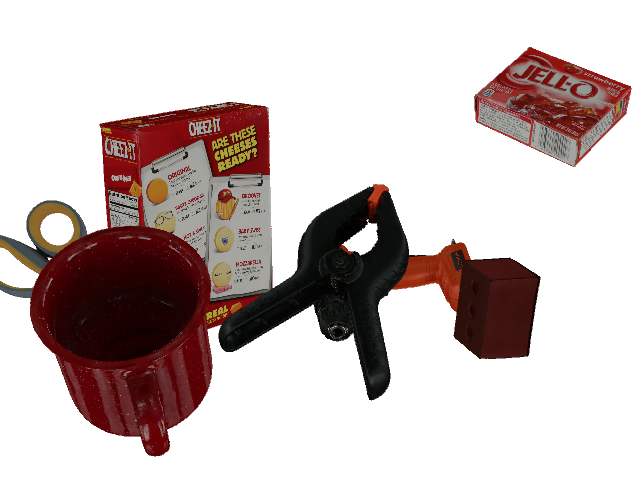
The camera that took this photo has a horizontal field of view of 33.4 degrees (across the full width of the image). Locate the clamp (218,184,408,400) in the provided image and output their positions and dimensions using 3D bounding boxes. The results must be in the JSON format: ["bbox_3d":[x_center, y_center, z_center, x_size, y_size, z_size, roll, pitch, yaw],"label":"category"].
[{"bbox_3d":[0.004,0.028,0.749,0.120,0.171,0.039,13,-40,6],"label":"clamp"}]

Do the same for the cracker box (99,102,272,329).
[{"bbox_3d":[-0.128,-0.020,1.056,0.072,0.214,0.163,13,21,43],"label":"cracker box"}]

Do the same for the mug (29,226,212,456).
[{"bbox_3d":[-0.098,0.062,0.571,0.093,0.117,0.081,-16,-39,-12],"label":"mug"}]

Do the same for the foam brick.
[{"bbox_3d":[0.156,0.060,0.950,0.051,0.078,0.053,-4,20,-22],"label":"foam brick"}]

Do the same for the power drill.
[{"bbox_3d":[0.083,0.055,1.228,0.187,0.057,0.184,-1,28,-1],"label":"power drill"}]

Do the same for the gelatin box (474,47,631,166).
[{"bbox_3d":[0.169,-0.100,0.783,0.089,0.030,0.073,30,56,30],"label":"gelatin box"}]

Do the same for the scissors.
[{"bbox_3d":[-0.175,0.032,0.832,0.202,0.096,0.016,23,-25,15],"label":"scissors"}]
